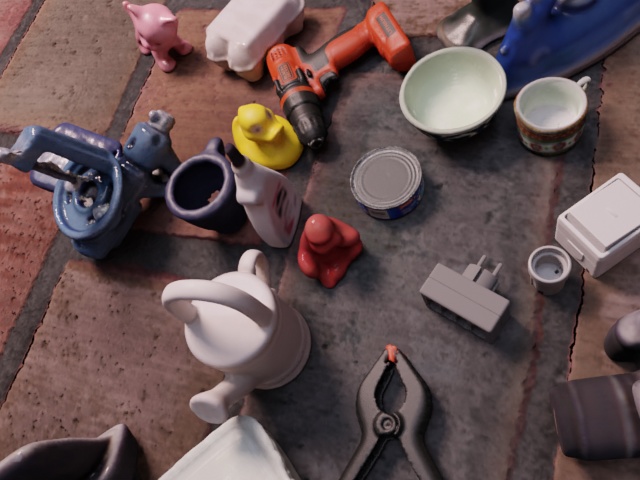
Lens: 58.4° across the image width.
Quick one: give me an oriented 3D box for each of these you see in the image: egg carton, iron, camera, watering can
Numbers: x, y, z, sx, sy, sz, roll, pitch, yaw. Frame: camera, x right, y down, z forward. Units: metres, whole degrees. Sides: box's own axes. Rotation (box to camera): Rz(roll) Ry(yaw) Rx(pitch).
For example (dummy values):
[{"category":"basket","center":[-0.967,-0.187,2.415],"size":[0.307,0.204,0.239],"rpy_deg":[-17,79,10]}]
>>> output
[{"category":"egg carton","center":[-0.095,-0.309,0.840],"size":[0.107,0.069,0.150],"rpy_deg":[31,79,28]},{"category":"iron","center":[0.287,-0.279,0.656],"size":[0.258,0.142,0.118],"rpy_deg":[-39,60,-2]},{"category":"camera","center":[0.270,0.131,0.491],"size":[0.136,0.101,0.143],"rpy_deg":[-11,63,14]},{"category":"watering can","center":[-0.084,0.091,0.575],"size":[0.101,0.194,0.172],"rpy_deg":[-19,61,10]}]

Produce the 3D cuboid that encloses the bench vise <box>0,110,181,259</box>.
[{"category":"bench vise","center":[-0.283,-0.098,0.717],"size":[0.121,0.220,0.207],"rpy_deg":[17,72,25]}]

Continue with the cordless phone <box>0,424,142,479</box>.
[{"category":"cordless phone","center":[-0.278,0.245,0.573],"size":[0.147,0.185,0.094],"rpy_deg":[-38,60,-2]}]

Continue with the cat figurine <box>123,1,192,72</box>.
[{"category":"cat figurine","center":[-0.256,-0.326,0.875],"size":[0.067,0.118,0.127],"rpy_deg":[-47,60,-6]}]

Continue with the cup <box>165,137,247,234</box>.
[{"category":"cup","center":[-0.129,-0.060,0.719],"size":[0.091,0.095,0.118],"rpy_deg":[2,67,20]}]

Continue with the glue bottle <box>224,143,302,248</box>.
[{"category":"glue bottle","center":[-0.068,-0.057,0.652],"size":[0.037,0.173,0.078],"rpy_deg":[1,66,19]}]

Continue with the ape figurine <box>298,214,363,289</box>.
[{"category":"ape figurine","center":[0.006,0.002,0.646],"size":[0.077,0.092,0.076],"rpy_deg":[-16,62,11]}]

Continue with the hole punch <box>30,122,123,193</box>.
[{"category":"hole punch","center":[-0.332,-0.103,0.811],"size":[0.100,0.091,0.109],"rpy_deg":[10,70,23]}]

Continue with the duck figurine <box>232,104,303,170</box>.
[{"category":"duck figurine","center":[-0.079,-0.145,0.748],"size":[0.104,0.086,0.077],"rpy_deg":[29,78,28]}]

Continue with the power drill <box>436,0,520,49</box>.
[{"category":"power drill","center":[0.175,-0.324,0.676],"size":[0.229,0.209,0.075],"rpy_deg":[-32,60,2]}]
